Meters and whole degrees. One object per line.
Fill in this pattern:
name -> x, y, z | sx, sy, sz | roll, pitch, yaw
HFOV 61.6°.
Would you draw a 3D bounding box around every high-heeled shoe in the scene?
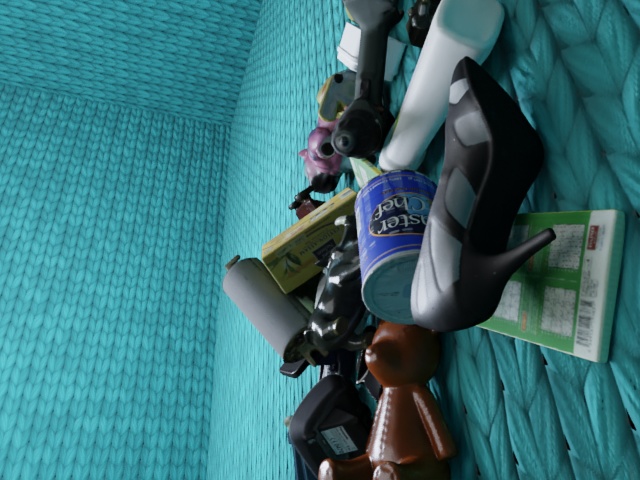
high-heeled shoe -> 0.123, -0.044, 0.487 | 0.145, 0.086, 0.249 | -40, 41, 39

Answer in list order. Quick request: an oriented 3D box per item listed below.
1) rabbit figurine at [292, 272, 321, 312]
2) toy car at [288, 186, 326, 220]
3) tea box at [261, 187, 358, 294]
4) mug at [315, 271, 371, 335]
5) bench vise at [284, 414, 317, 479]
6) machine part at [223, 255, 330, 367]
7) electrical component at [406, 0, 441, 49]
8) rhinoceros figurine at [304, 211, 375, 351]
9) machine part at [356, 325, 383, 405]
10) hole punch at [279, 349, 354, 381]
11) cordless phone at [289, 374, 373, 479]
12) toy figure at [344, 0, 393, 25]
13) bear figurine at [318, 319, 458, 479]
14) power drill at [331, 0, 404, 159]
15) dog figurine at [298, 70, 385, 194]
rabbit figurine -> -0.016, 0.051, 0.930 | 0.159, 0.121, 0.170 | -44, 14, 47
toy car -> -0.010, -0.050, 0.987 | 0.089, 0.053, 0.202 | 54, 171, -1
tea box -> -0.002, -0.002, 0.806 | 0.170, 0.068, 0.098 | -35, 12, 4
mug -> 0.043, 0.094, 0.758 | 0.080, 0.110, 0.107 | 58, -146, -36
bench vise -> -0.009, 0.361, 0.738 | 0.223, 0.129, 0.240 | 108, 151, -66
machine part -> -0.074, 0.103, 0.818 | 0.243, 0.079, 0.079 | 41, 128, 33
electrical component -> 0.135, -0.305, 0.716 | 0.078, 0.045, 0.102 | 122, 152, -51
rhinoceros figurine -> 0.041, 0.051, 0.689 | 0.112, 0.073, 0.190 | -6, 60, 55
machine part -> 0.076, 0.170, 0.704 | 0.139, 0.039, 0.084 | -122, 47, -68
hole punch -> 0.010, 0.194, 0.864 | 0.116, 0.092, 0.142 | -52, 4, -17
cordless phone -> 0.028, 0.220, 0.704 | 0.146, 0.089, 0.184 | 59, -167, -22
toy figure -> 0.076, -0.414, 0.894 | 0.089, 0.082, 0.180 | -40, 38, 21
bear figurine -> 0.076, 0.164, 0.557 | 0.120, 0.132, 0.196 | -19, 67, 47
power drill -> 0.064, -0.210, 0.703 | 0.232, 0.086, 0.207 | -25, -66, -73
dog figurine -> 0.025, -0.177, 0.930 | 0.219, 0.108, 0.191 | -172, 90, -77
